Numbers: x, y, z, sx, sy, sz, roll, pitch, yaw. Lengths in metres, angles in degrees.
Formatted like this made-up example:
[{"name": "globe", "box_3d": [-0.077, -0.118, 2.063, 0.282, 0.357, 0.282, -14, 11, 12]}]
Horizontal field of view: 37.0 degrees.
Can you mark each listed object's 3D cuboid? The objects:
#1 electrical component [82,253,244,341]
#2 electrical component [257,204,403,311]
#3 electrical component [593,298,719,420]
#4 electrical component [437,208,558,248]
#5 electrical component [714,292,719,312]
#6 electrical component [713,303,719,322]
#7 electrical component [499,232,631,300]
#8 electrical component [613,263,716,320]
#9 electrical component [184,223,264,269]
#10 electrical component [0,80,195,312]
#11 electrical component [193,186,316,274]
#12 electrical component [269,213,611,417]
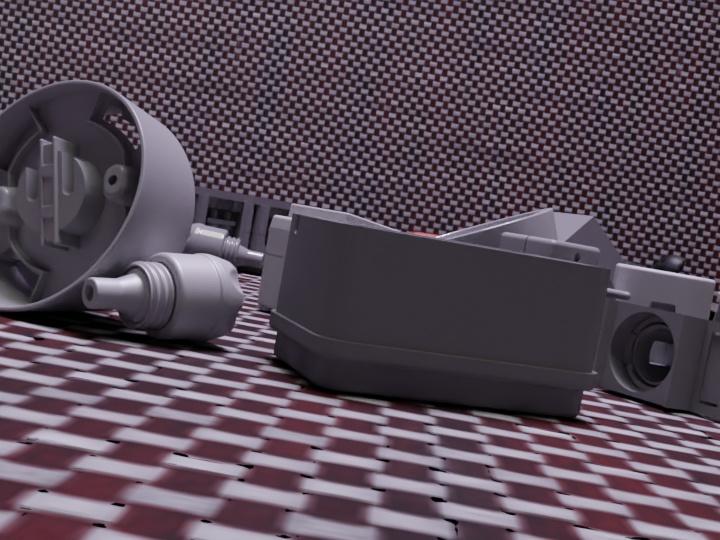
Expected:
[{"name": "electrical component", "box_3d": [-0.077, 0.010, 0.415, 0.061, 0.035, 0.035, 4, 6, -44]}, {"name": "electrical component", "box_3d": [0.000, 0.000, 0.607, 0.096, 0.061, 0.062, 7, 4, -42]}, {"name": "electrical component", "box_3d": [0.149, 0.041, 0.502, 0.064, 0.042, 0.081, 10, 3, -35]}, {"name": "electrical component", "box_3d": [0.078, 0.003, 0.690, 0.108, 0.060, 0.108, -15, 2, 1]}, {"name": "electrical component", "box_3d": [0.365, 0.052, 0.967, 0.100, 0.048, 0.100, 11, 3, 16]}, {"name": "electrical component", "box_3d": [0.263, 0.018, 0.652, 0.100, 0.099, 0.048, -9, 31, -41]}, {"name": "electrical component", "box_3d": [0.117, 0.018, 0.604, 0.047, 0.065, 0.077, 7, 4, -44]}, {"name": "electrical component", "box_3d": [0.176, 0.030, 0.641, 0.054, 0.059, 0.095, 10, 3, 12]}, {"name": "electrical component", "box_3d": [-0.101, -0.013, 0.787, 0.061, 0.035, 0.035, 12, 3, 0]}, {"name": "electrical component", "box_3d": [-0.120, -0.029, 0.446, 0.099, 0.099, 0.064, 11, -3, 24]}, {"name": "electrical component", "box_3d": [-0.125, -0.036, 0.886, 0.150, 0.061, 0.089, 9, 3, -22]}, {"name": "electrical component", "box_3d": [0.029, 0.017, 0.414, 0.113, 0.057, 0.078, 9, 3, -20]}]
